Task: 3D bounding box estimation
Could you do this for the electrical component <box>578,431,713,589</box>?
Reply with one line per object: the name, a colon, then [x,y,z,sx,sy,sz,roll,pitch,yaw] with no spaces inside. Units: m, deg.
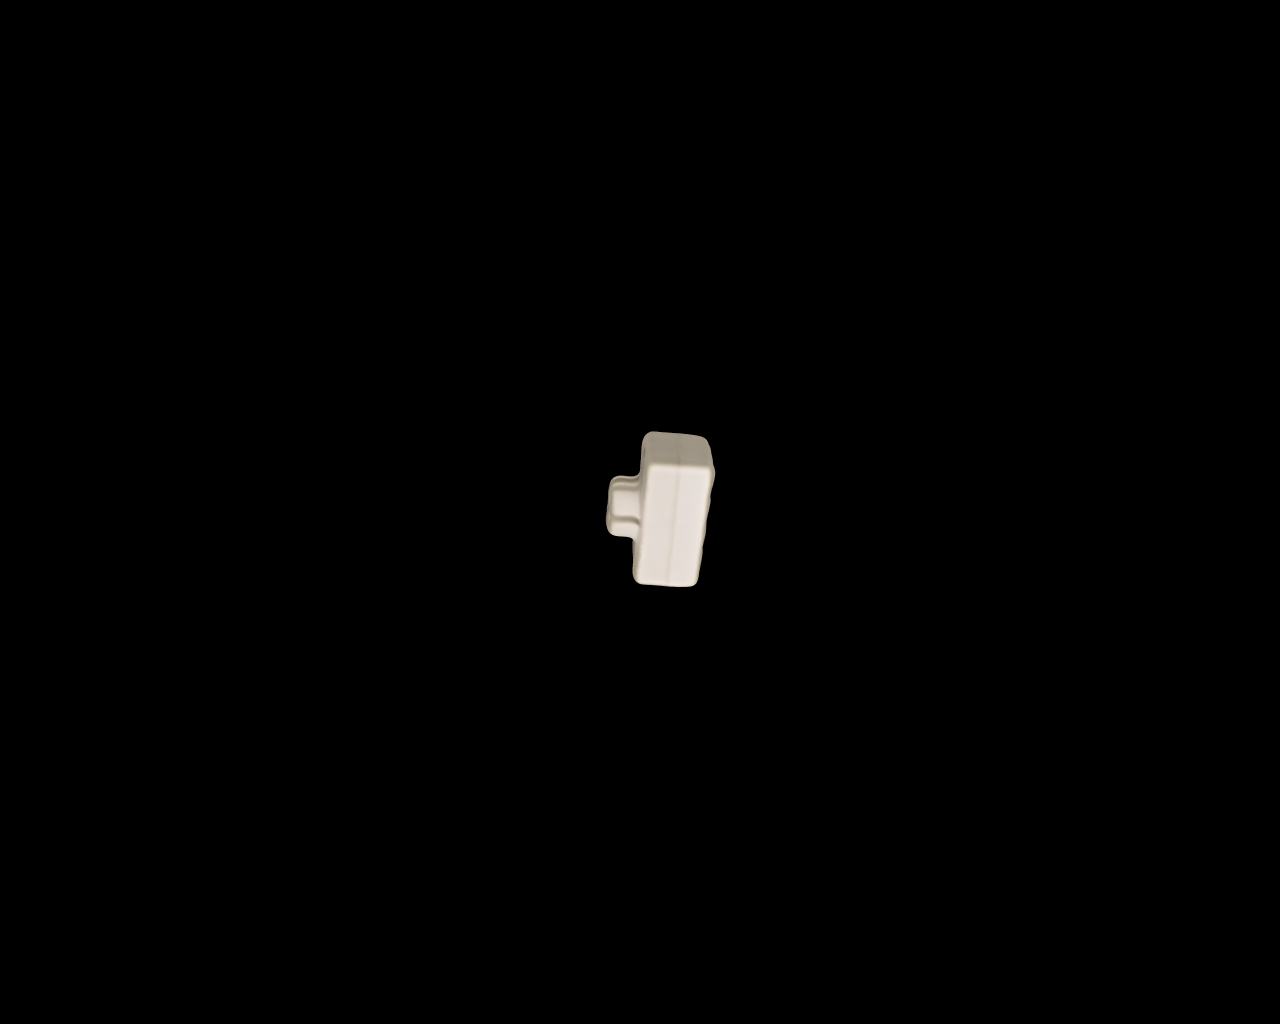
electrical component: [0.001,-0.003,0.650,0.076,0.083,0.047,4,28,-2]
